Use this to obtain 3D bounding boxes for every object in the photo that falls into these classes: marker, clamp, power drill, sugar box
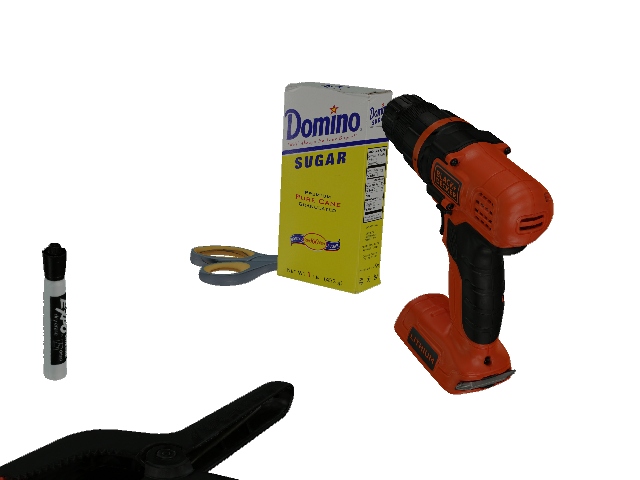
[{"bbox_3d":[-0.214,0.058,0.861,0.020,0.121,0.020,5,26,-3],"label":"marker"},{"bbox_3d":[-0.082,0.126,0.584,0.209,0.036,0.165,-1,20,-15],"label":"clamp"},{"bbox_3d":[0.093,0.002,0.778,0.057,0.188,0.185,-13,34,-19],"label":"power drill"},{"bbox_3d":[0.010,-0.049,0.946,0.093,0.176,0.048,11,18,35],"label":"sugar box"}]

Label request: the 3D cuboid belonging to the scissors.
[{"bbox_3d":[-0.044,0.030,1.145,0.202,0.016,0.096,5,22,5],"label":"scissors"}]
